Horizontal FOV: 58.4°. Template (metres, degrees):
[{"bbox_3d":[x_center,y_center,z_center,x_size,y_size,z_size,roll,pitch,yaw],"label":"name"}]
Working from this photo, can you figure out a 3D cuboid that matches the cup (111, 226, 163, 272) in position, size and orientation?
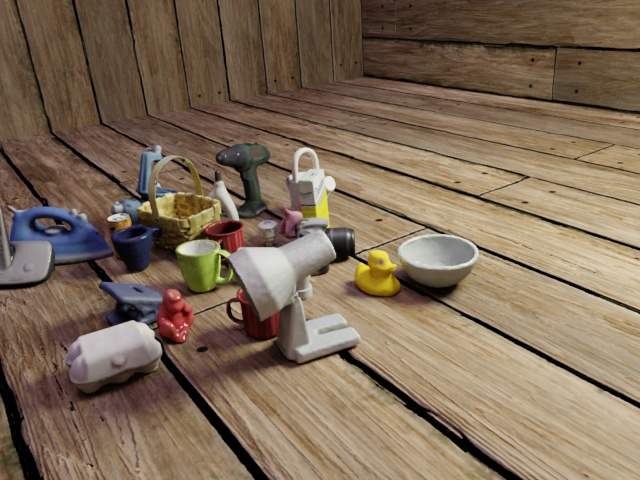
[{"bbox_3d":[-0.423,0.021,1.350,0.118,0.095,0.091,-19,28,-30],"label":"cup"}]

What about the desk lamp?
[{"bbox_3d":[-0.045,0.095,0.981,0.204,0.214,0.117,-14,26,-20],"label":"desk lamp"}]

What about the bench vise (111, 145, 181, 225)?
[{"bbox_3d":[-0.462,-0.133,1.547,0.121,0.220,0.208,6,26,22],"label":"bench vise"}]

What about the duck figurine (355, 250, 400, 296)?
[{"bbox_3d":[0.118,0.061,1.188,0.104,0.086,0.078,18,32,40],"label":"duck figurine"}]

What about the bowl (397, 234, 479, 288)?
[{"bbox_3d":[0.246,0.053,1.200,0.167,0.075,0.167,-3,24,2],"label":"bowl"}]

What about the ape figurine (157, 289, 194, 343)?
[{"bbox_3d":[-0.273,0.136,1.073,0.075,0.092,0.078,18,32,40],"label":"ape figurine"}]

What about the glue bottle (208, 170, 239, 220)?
[{"bbox_3d":[-0.258,-0.099,1.495,0.078,0.173,0.037,-2,24,4],"label":"glue bottle"}]

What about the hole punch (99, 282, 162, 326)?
[{"bbox_3d":[-0.370,0.117,1.131,0.101,0.091,0.108,-25,31,-38],"label":"hole punch"}]

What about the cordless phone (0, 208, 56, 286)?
[{"bbox_3d":[-0.694,0.009,1.306,0.147,0.185,0.094,-4,24,-1],"label":"cordless phone"}]

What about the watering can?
[{"bbox_3d":[-0.029,-0.155,1.559,0.172,0.194,0.101,7,26,23],"label":"watering can"}]

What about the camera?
[{"bbox_3d":[0.012,0.005,1.311,0.136,0.101,0.143,-3,24,2],"label":"camera"}]

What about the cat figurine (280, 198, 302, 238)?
[{"bbox_3d":[-0.045,-0.081,1.490,0.128,0.118,0.067,-18,27,-27],"label":"cat figurine"}]

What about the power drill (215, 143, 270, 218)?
[{"bbox_3d":[-0.209,-0.174,1.612,0.075,0.209,0.230,6,26,22],"label":"power drill"}]

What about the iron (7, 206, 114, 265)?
[{"bbox_3d":[-0.651,-0.023,1.426,0.258,0.141,0.118,-2,24,5],"label":"iron"}]

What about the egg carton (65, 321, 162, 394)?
[{"bbox_3d":[-0.350,0.198,0.975,0.151,0.069,0.107,-17,27,-26],"label":"egg carton"}]
